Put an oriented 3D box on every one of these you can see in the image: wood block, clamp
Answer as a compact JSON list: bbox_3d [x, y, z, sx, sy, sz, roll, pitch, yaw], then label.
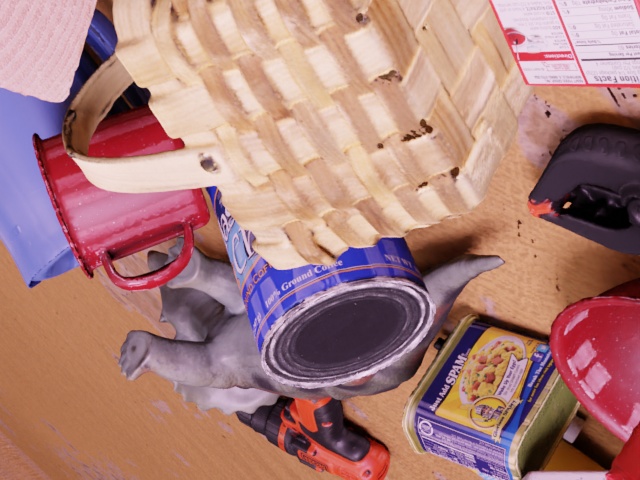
[{"bbox_3d":[-0.174,-0.150,0.570,0.090,0.090,0.206,15,-164,-23],"label":"wood block"},{"bbox_3d":[0.162,-0.031,0.503,0.172,0.039,0.120,8,135,49],"label":"clamp"}]

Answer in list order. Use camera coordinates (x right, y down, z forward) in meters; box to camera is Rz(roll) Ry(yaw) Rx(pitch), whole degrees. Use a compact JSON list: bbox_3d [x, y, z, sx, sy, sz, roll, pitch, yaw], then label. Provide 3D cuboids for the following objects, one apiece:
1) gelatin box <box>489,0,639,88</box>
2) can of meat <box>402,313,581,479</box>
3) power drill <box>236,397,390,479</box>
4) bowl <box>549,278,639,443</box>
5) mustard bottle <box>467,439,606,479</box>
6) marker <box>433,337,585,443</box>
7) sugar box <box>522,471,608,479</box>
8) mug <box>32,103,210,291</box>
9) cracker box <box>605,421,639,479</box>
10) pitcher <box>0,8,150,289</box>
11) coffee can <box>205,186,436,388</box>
[{"bbox_3d":[0.111,-0.107,0.460,0.073,0.030,0.089,8,140,46],"label":"gelatin box"},{"bbox_3d":[0.118,0.106,0.709,0.084,0.102,0.057,15,145,37],"label":"can of meat"},{"bbox_3d":[-0.027,0.153,1.028,0.185,0.057,0.187,19,150,30],"label":"power drill"},{"bbox_3d":[0.209,0.069,0.580,0.162,0.055,0.162,31,153,18],"label":"bowl"},{"bbox_3d":[0.164,0.175,0.802,0.192,0.058,0.096,35,160,9],"label":"mustard bottle"},{"bbox_3d":[0.136,0.107,0.777,0.121,0.020,0.020,32,153,16],"label":"marker"},{"bbox_3d":[0.211,0.177,0.663,0.176,0.048,0.093,2,146,3],"label":"sugar box"},{"bbox_3d":[-0.112,-0.024,0.635,0.093,0.081,0.117,81,166,-61],"label":"mug"},{"bbox_3d":[0.207,0.065,0.395,0.072,0.213,0.164,9,140,50],"label":"cracker box"},{"bbox_3d":[-0.204,-0.102,0.748,0.243,0.149,0.145,56,171,1],"label":"pitcher"},{"bbox_3d":[-0.004,0.001,0.629,0.103,0.102,0.140,82,169,-54],"label":"coffee can"}]
